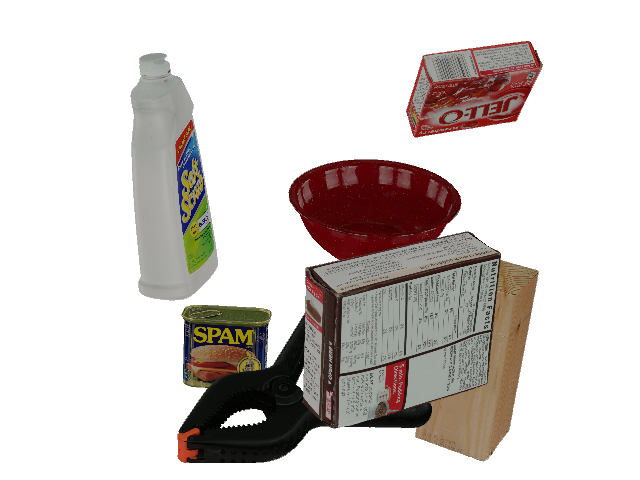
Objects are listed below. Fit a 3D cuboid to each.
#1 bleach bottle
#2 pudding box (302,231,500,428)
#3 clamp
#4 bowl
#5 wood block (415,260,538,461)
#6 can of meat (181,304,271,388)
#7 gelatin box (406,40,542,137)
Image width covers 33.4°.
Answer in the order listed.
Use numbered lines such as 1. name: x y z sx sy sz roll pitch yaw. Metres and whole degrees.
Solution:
1. bleach bottle: -0.163 -0.070 1.128 0.068 0.251 0.102 5 27 20
2. pudding box: 0.046 0.050 0.609 0.113 0.090 0.039 -13 28 -28
3. clamp: -0.021 0.139 0.897 0.209 0.036 0.165 -26 44 -36
4. bowl: 0.049 -0.020 1.010 0.162 0.055 0.162 2 29 -1
5. wood block: 0.176 0.130 1.209 0.090 0.206 0.090 16 23 24
6. can of meat: -0.110 0.124 1.234 0.102 0.084 0.057 3 13 0
7. gelatin box: 0.116 -0.115 0.816 0.089 0.030 0.073 -9 -25 -11
